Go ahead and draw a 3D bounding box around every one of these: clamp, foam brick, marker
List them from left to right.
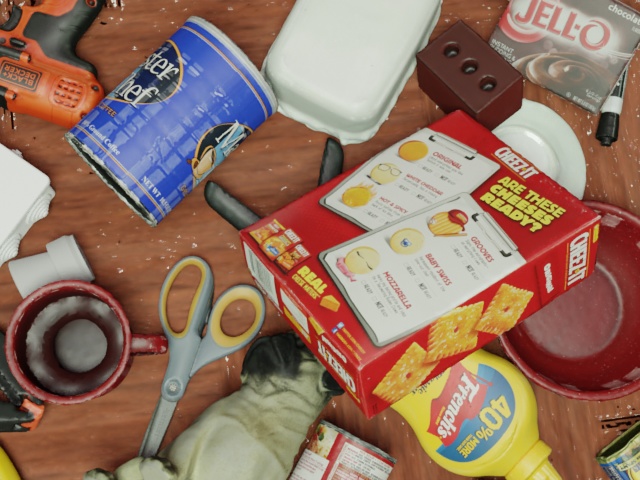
[{"bbox_3d":[-0.313,0.093,0.820,0.210,0.036,0.164,36,52,0],"label":"clamp"},{"bbox_3d":[-0.006,0.001,0.876,0.120,0.039,0.171,-30,87,-3],"label":"clamp"},{"bbox_3d":[0.124,-0.132,0.891,0.053,0.051,0.078,-39,68,-9],"label":"foam brick"},{"bbox_3d":[0.256,-0.139,0.925,0.020,0.020,0.121,12,79,-1],"label":"marker"}]

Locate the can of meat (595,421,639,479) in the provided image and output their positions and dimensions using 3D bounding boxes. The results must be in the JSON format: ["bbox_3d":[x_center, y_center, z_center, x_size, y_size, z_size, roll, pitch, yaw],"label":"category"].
[{"bbox_3d":[0.284,0.180,0.849,0.102,0.057,0.084,-35,80,-9],"label":"can of meat"}]

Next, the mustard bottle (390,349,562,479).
[{"bbox_3d":[0.109,0.125,0.829,0.192,0.058,0.096,43,100,15],"label":"mustard bottle"}]

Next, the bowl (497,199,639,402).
[{"bbox_3d":[0.211,0.051,0.868,0.162,0.055,0.162,0,80,-3],"label":"bowl"}]

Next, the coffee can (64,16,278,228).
[{"bbox_3d":[-0.118,-0.094,0.854,0.103,0.103,0.140,44,80,5],"label":"coffee can"}]

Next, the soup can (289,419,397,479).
[{"bbox_3d":[0.007,0.200,0.824,0.068,0.068,0.102,28,80,2],"label":"soup can"}]

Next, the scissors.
[{"bbox_3d":[-0.098,0.114,0.861,0.096,0.016,0.202,5,80,-2],"label":"scissors"}]

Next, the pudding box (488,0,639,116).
[{"bbox_3d":[0.207,-0.171,0.894,0.113,0.039,0.090,30,113,7],"label":"pudding box"}]

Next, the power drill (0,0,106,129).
[{"bbox_3d":[-0.247,-0.199,0.891,0.184,0.057,0.187,19,82,-3],"label":"power drill"}]

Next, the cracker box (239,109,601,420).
[{"bbox_3d":[0.073,0.011,0.798,0.213,0.072,0.164,-30,49,-17],"label":"cracker box"}]

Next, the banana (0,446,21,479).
[{"bbox_3d":[-0.256,0.213,0.823,0.069,0.037,0.198,-15,81,-6],"label":"banana"}]

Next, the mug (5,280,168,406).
[{"bbox_3d":[-0.176,0.082,0.829,0.117,0.081,0.093,-3,80,-3],"label":"mug"}]
